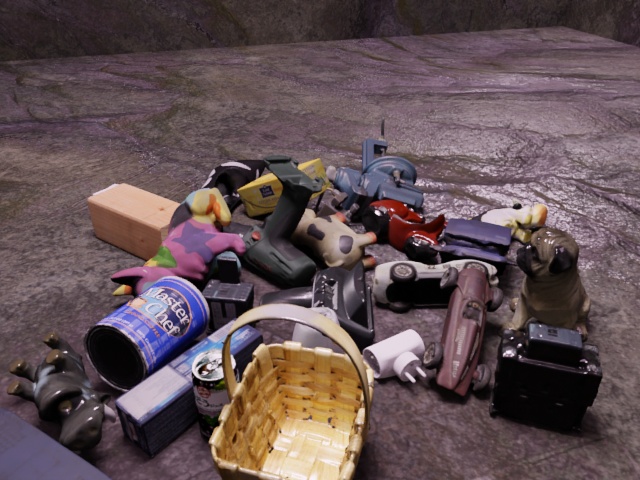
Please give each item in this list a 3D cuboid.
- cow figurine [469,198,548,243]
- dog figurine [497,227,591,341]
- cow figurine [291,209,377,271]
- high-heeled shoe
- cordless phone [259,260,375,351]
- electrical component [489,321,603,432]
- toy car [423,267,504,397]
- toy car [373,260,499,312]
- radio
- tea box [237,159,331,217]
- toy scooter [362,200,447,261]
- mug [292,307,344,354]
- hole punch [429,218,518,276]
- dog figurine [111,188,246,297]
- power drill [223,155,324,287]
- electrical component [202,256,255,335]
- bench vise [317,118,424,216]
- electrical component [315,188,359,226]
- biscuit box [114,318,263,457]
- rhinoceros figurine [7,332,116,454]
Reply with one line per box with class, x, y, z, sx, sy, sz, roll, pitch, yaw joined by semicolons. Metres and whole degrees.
cow figurine;0.365;-0.034;1.051;0.167;0.068;0.098;-21;31;-31
dog figurine;0.349;0.053;0.785;0.121;0.190;0.172;17;34;26
cow figurine;-0.002;-0.003;0.989;0.127;0.085;0.195;-15;35;-34
high-heeled shoe;-0.187;-0.106;1.134;0.249;0.086;0.145;-40;26;-23
cordless phone;-0.011;0.107;0.828;0.184;0.088;0.147;-9;31;8
electrical component;0.274;0.164;0.659;0.115;0.134;0.058;6;32;15
toy car;0.204;0.120;0.752;0.089;0.053;0.202;29;49;-4
toy car;0.186;0.071;0.866;0.202;0.073;0.056;-1;32;-1
radio;-0.306;0.275;0.544;0.230;0.073;0.131;16;36;27
tea box;-0.075;-0.105;1.104;0.170;0.068;0.098;-12;18;40
toy scooter;0.178;-0.028;1.031;0.135;0.075;0.184;-21;40;-30
mug;-0.005;0.150;0.709;0.081;0.107;0.110;1;29;5
hole punch;0.267;0.003;0.915;0.142;0.092;0.115;14;-8;17
dog figurine;-0.243;0.022;0.890;0.219;0.108;0.191;-20;74;-28
power drill;-0.087;-0.040;0.931;0.232;0.207;0.086;38;25;32
electrical component;-0.136;0.086;0.805;0.075;0.119;0.048;7;32;6
bench vise;0.114;-0.147;1.164;0.224;0.128;0.241;7;49;-2
electrical component;0.027;-0.053;1.060;0.078;0.102;0.045;31;38;2
biscuit box;-0.160;0.183;0.700;0.059;0.062;0.203;22;38;33
rhinoceros figurine;-0.314;0.189;0.658;0.073;0.112;0.191;-42;32;-18
